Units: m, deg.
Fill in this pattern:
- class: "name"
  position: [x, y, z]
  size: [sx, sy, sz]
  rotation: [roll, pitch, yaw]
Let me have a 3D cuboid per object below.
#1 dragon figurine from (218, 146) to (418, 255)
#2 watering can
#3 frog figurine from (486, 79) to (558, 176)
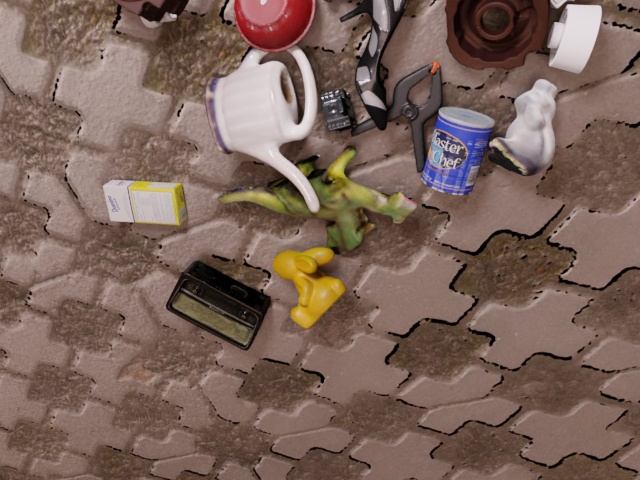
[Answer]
- class: "dragon figurine"
  position: [0.003, -0.055, 1.090]
  size: [0.408, 0.125, 0.238]
  rotation: [-13, 122, 27]
- class: "watering can"
  position: [-0.106, -0.211, 0.979]
  size: [0.223, 0.104, 0.349]
  rotation: [-8, 84, 22]
- class: "frog figurine"
  position: [0.388, -0.199, 0.930]
  size: [0.159, 0.135, 0.124]
  rotation: [-49, 55, 3]
